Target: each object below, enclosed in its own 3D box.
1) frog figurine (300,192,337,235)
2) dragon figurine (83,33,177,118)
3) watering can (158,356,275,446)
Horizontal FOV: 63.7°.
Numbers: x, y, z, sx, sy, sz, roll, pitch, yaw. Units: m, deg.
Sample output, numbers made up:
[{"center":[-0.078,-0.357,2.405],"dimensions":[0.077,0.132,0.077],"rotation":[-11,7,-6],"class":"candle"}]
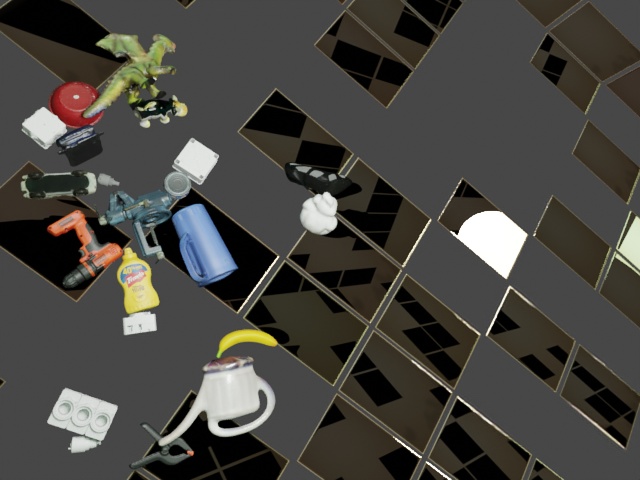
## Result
[{"center":[0.005,-0.088,1.752],"dimensions":[0.124,0.137,0.158],"rotation":[-41,4,-24],"class":"frog figurine"},{"center":[-0.627,-0.560,1.666],"dimensions":[0.416,0.244,0.120],"rotation":[-34,-9,-32],"class":"dragon figurine"},{"center":[-0.302,0.466,1.511],"dimensions":[0.103,0.348,0.226],"rotation":[146,116,-63],"class":"watering can"}]
